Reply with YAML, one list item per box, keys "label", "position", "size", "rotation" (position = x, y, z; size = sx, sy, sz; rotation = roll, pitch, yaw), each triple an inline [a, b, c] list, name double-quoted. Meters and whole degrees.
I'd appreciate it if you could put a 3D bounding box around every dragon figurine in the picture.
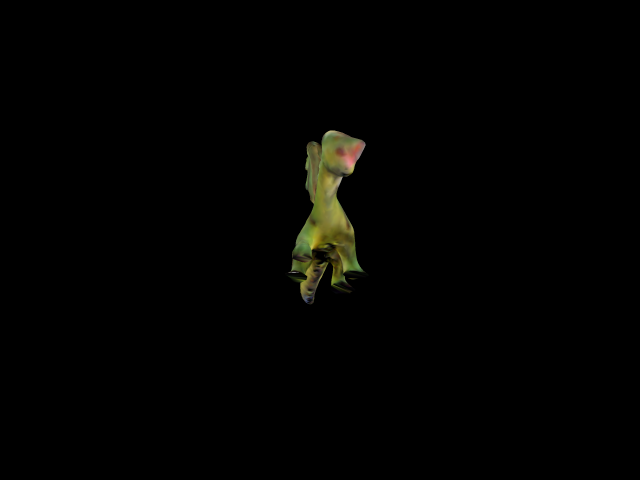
- label: "dragon figurine"
  position: [0.003, -0.043, 0.850]
  size: [0.122, 0.246, 0.404]
  rotation: [4, -19, -11]
